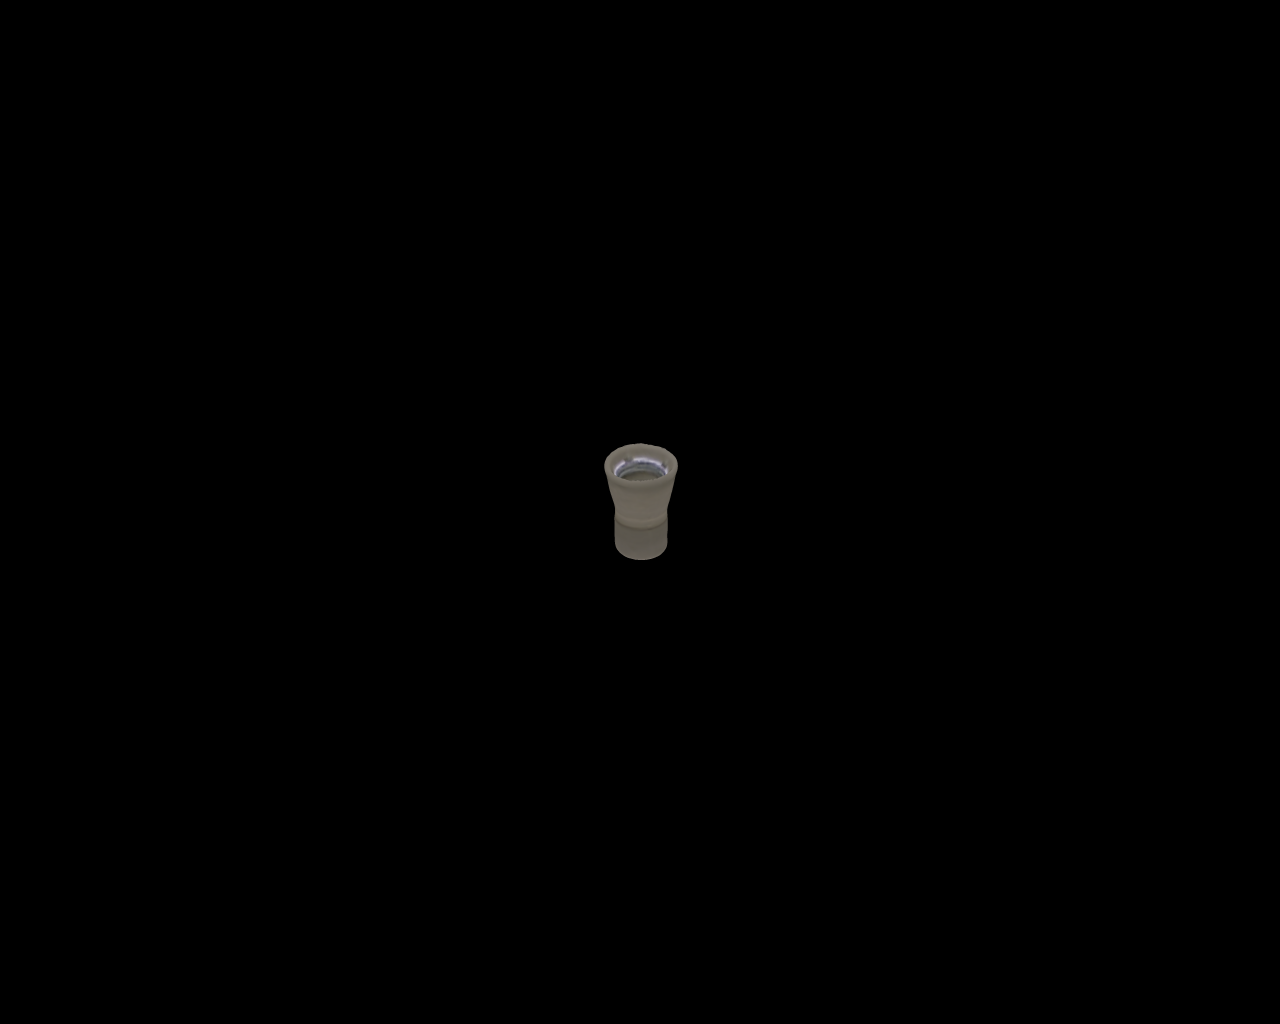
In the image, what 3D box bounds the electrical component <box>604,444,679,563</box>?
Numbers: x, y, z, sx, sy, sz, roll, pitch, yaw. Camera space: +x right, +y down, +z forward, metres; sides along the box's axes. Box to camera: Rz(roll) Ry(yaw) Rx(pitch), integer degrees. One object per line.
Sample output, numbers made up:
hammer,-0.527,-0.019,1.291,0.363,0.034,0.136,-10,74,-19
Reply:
electrical component,0.001,-0.003,0.650,0.044,0.065,0.044,0,33,0
